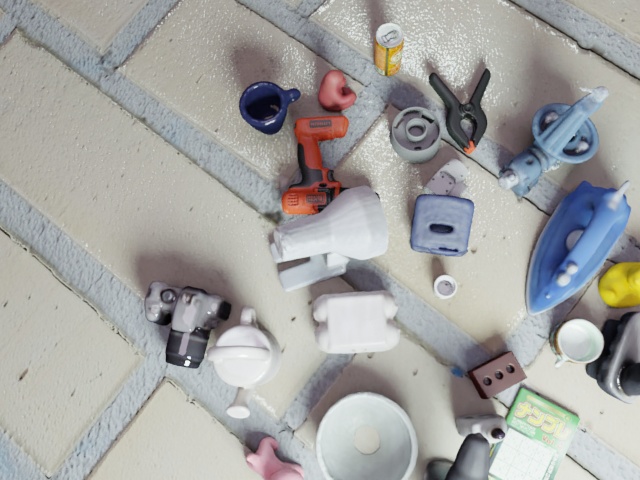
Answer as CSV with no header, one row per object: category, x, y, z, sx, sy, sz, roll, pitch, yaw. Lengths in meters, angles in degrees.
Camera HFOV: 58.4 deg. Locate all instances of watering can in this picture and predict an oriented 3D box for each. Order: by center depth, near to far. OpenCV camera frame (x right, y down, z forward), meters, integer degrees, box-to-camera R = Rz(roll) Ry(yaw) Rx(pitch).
watering can,-0.123,0.199,0.942,0.101,0.194,0.173,-20,76,0

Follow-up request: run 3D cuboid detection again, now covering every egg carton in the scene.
egg carton,0.064,0.145,1.005,0.150,0.069,0.107,-5,77,3

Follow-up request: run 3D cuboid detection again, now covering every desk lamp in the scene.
desk lamp,0.009,0.003,0.967,0.203,0.213,0.118,-19,76,0

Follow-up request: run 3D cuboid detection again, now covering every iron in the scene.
iron,0.438,0.014,0.969,0.118,0.141,0.258,32,81,11

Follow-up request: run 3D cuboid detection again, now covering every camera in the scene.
camera,-0.245,0.151,1.011,0.143,0.101,0.137,11,78,7

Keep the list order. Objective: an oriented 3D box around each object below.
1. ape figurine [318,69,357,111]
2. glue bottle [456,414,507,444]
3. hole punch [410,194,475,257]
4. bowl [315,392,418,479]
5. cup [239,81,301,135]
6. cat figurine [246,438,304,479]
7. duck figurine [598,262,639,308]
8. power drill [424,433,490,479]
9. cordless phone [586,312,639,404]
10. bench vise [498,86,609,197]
ape figurine,0.030,-0.293,1.097,0.076,0.092,0.078,-22,76,-1
glue bottle,0.264,0.299,0.900,0.078,0.173,0.037,-5,76,4
hole punch,0.218,-0.025,1.021,0.108,0.091,0.101,7,78,6
bowl,0.077,0.340,0.956,0.167,0.075,0.167,-1,77,4
cup,-0.089,-0.247,1.094,0.118,0.095,0.091,-22,76,-1
cat figurine,-0.070,0.389,0.934,0.127,0.118,0.067,39,83,12
duck figurine,0.535,0.072,0.976,0.104,0.086,0.077,-28,76,-2
power drill,0.200,0.398,0.864,0.075,0.208,0.230,12,78,8
cordless phone,0.509,0.183,0.902,0.094,0.185,0.148,22,80,9
bench vise,0.404,-0.160,0.971,0.121,0.220,0.207,32,81,11
